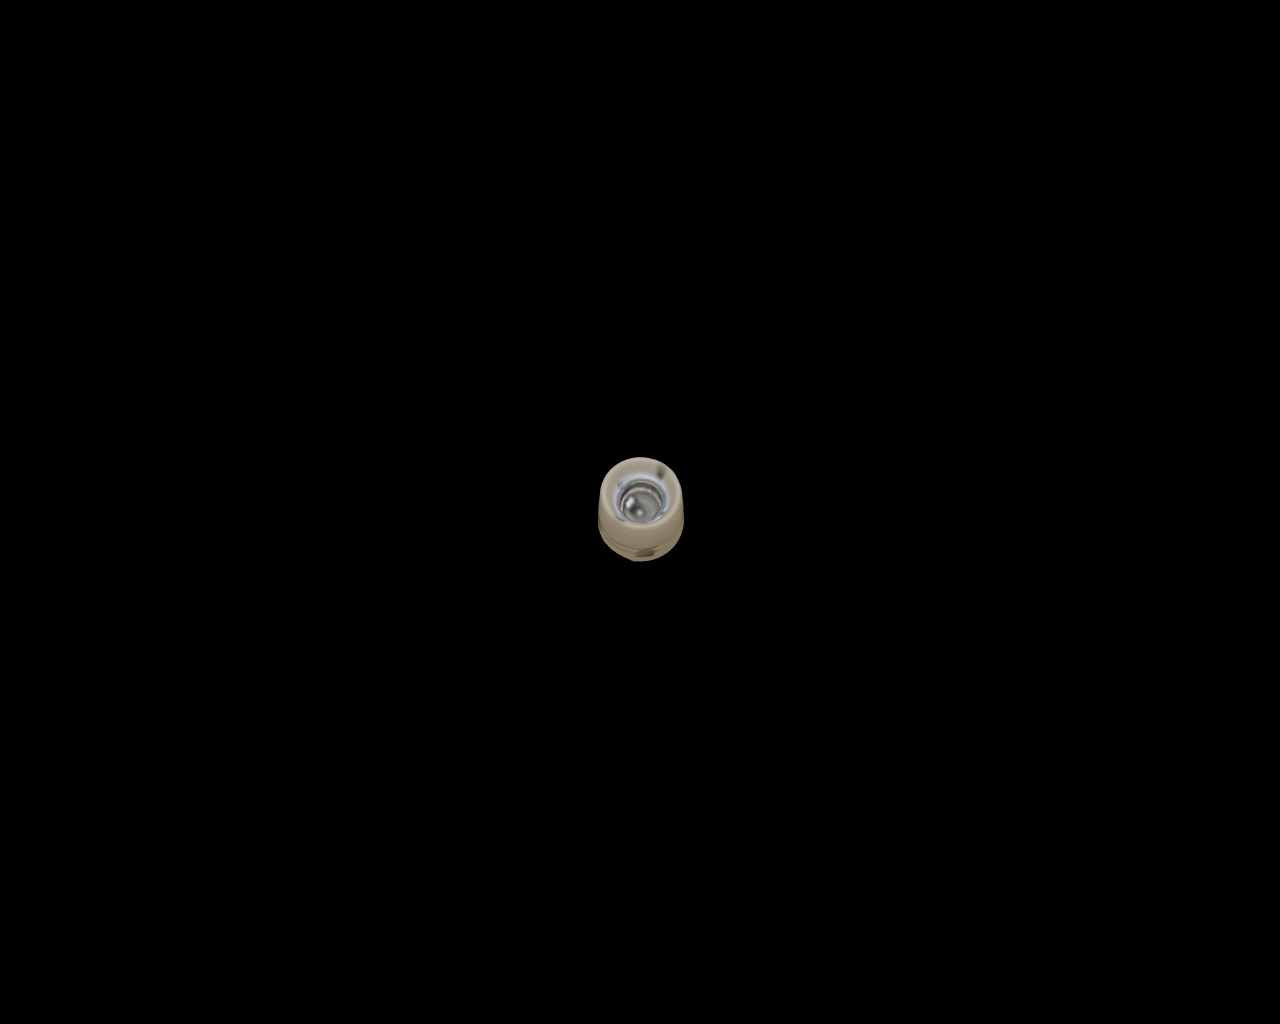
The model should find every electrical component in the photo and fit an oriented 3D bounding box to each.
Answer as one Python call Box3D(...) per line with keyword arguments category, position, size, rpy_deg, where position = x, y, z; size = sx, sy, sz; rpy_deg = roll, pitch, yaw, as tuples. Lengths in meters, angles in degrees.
Box3D(category="electrical component", position=(0.001, -0.003, 0.650), size=(0.055, 0.055, 0.047), rpy_deg=(0, -24, 0))
